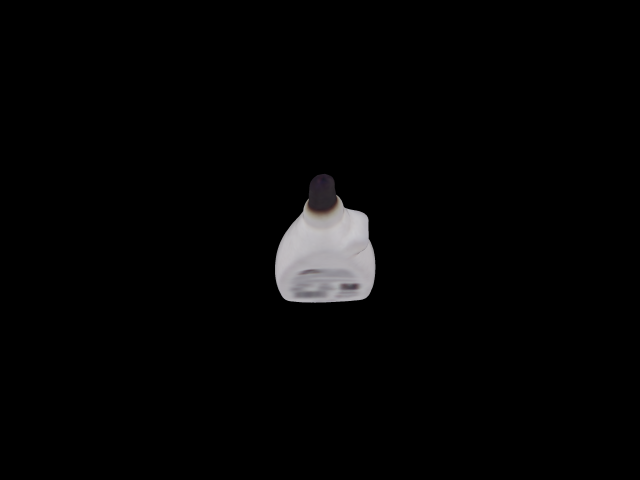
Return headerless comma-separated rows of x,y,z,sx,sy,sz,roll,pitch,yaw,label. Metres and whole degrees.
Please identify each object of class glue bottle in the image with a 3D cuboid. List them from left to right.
0.004,0.001,0.400,0.078,0.173,0.037,0,66,0,glue bottle
